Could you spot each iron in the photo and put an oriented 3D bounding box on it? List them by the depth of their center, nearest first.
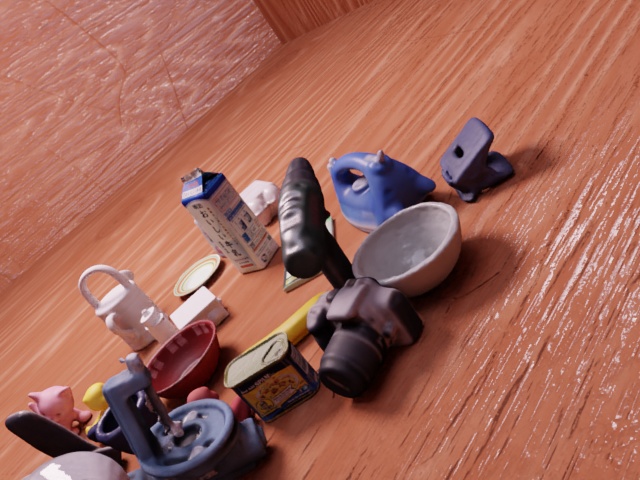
[{"bbox_3d":[0.076,-0.101,1.019,0.119,0.142,0.257,-46,26,-18],"label":"iron"}]

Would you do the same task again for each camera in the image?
[{"bbox_3d":[0.035,0.122,0.730,0.142,0.101,0.137,-11,35,43],"label":"camera"}]

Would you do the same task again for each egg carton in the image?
[{"bbox_3d":[-0.145,-0.090,1.374,0.107,0.069,0.150,-45,26,-16],"label":"egg carton"}]

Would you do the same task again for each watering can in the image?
[{"bbox_3d":[-0.419,0.129,1.200,0.101,0.194,0.172,-41,25,-9],"label":"watering can"}]

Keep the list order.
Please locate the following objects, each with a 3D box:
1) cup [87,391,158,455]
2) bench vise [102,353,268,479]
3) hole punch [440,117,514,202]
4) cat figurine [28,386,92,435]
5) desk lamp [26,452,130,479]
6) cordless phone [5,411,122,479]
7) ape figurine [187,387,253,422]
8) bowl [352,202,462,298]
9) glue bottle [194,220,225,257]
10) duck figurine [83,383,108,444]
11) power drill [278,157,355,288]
[{"bbox_3d":[-0.278,0.290,0.853,0.117,0.095,0.091,-30,26,15],"label":"cup"},{"bbox_3d":[-0.193,0.247,0.667,0.208,0.220,0.121,-46,26,-19],"label":"bench vise"},{"bbox_3d":[0.239,-0.130,0.917,0.101,0.091,0.108,-31,25,12],"label":"hole punch"},{"bbox_3d":[-0.496,0.315,1.067,0.127,0.118,0.067,-17,31,36],"label":"cat figurine"},{"bbox_3d":[-0.183,0.303,0.564,0.202,0.214,0.118,-12,35,43],"label":"desk lamp"},{"bbox_3d":[-0.409,0.321,0.861,0.147,0.185,0.094,-27,27,21],"label":"cordless phone"},{"bbox_3d":[-0.142,0.235,0.775,0.077,0.092,0.076,-20,29,31],"label":"ape figurine"},{"bbox_3d":[0.132,0.026,0.803,0.167,0.075,0.167,-29,26,16],"label":"bowl"},{"bbox_3d":[-0.246,-0.035,1.285,0.078,0.173,0.037,-12,34,42],"label":"glue bottle"},{"bbox_3d":[-0.371,0.289,0.987,0.077,0.086,0.105,-7,38,47],"label":"duck figurine"},{"bbox_3d":[0.008,0.003,0.845,0.075,0.209,0.229,-28,26,19],"label":"power drill"}]
